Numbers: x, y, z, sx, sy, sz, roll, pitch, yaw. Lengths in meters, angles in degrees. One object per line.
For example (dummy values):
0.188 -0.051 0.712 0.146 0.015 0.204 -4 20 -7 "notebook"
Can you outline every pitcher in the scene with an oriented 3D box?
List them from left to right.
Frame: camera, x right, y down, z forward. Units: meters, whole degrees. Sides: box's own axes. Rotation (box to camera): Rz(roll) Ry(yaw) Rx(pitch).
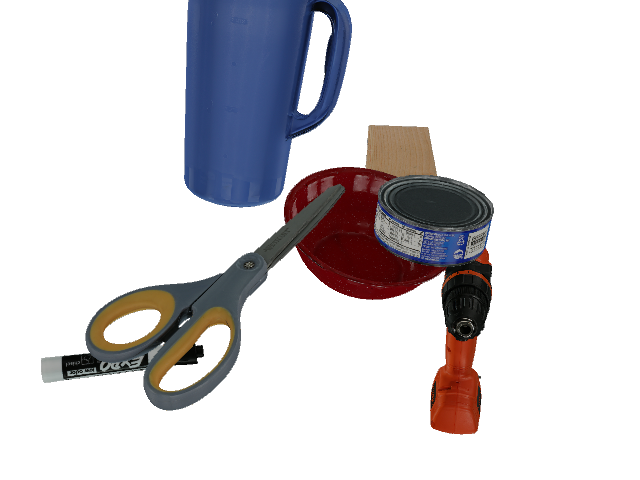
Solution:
-0.069 -0.159 1.097 0.144 0.243 0.149 -6 29 -26 "pitcher"

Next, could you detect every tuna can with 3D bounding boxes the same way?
0.083 -0.015 0.789 0.086 0.034 0.086 5 29 -3 "tuna can"

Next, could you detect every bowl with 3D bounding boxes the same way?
0.041 0.003 0.989 0.162 0.055 0.162 9 41 -8 "bowl"

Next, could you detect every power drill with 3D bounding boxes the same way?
0.153 0.112 1.152 0.057 0.188 0.184 7 25 8 "power drill"

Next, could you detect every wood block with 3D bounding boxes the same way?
0.111 -0.081 1.491 0.091 0.090 0.206 3 28 0 "wood block"

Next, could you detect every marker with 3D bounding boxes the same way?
-0.149 0.091 0.807 0.121 0.020 0.020 -6 1 -7 "marker"

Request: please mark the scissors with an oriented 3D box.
-0.062 0.019 0.624 0.096 0.016 0.201 11 42 17 "scissors"
